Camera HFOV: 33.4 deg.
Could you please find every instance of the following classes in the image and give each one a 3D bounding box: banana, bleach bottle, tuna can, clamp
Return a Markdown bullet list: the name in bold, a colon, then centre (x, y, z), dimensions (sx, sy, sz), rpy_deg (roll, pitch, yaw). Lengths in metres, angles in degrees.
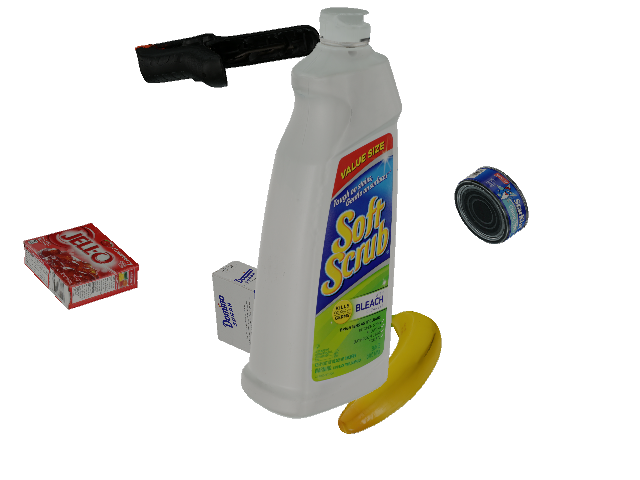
- **banana**: centre (0.067, 0.106, 0.911), dimensions (0.070, 0.037, 0.197), rpy_deg (-27, 11, 22)
- **bleach bottle**: centre (0.003, -0.019, 0.679), dimensions (0.102, 0.251, 0.068), rpy_deg (-14, 26, -39)
- **tuna can**: centre (0.194, -0.039, 1.217), dimensions (0.033, 0.086, 0.086), rpy_deg (-34, 16, -26)
- **clamp**: centre (-0.085, -0.154, 0.884), dimensions (0.120, 0.039, 0.172), rpy_deg (-18, 21, -36)

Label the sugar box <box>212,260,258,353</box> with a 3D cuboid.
- **sugar box**: centre (-0.037, 0.092, 1.158), dimensions (0.176, 0.093, 0.048), rpy_deg (22, 38, 34)

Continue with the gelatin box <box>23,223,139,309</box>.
- **gelatin box**: centre (-0.223, 0.021, 0.991), dimensions (0.073, 0.030, 0.089), rpy_deg (-18, 40, -37)
